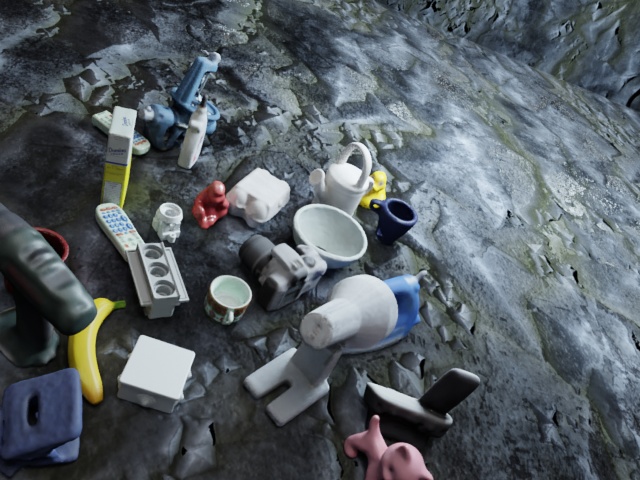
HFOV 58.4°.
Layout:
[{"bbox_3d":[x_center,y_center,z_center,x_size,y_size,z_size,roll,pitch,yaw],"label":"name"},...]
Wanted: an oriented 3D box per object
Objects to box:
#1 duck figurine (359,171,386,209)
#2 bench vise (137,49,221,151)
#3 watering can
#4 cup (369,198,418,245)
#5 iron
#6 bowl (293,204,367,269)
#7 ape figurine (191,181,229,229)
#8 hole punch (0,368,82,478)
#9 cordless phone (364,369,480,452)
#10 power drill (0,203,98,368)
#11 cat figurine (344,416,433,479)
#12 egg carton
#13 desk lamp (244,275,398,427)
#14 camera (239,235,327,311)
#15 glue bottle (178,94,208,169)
[{"bbox_3d":[0.139,-0.136,1.438,0.077,0.086,0.105,35,39,10],"label":"duck figurine"},{"bbox_3d":[-0.292,-0.304,1.265,0.121,0.219,0.208,32,38,6],"label":"bench vise"},{"bbox_3d":[0.054,-0.130,1.294,0.100,0.194,0.173,41,40,17],"label":"watering can"},{"bbox_3d":[0.156,-0.042,1.335,0.118,0.095,0.092,24,38,-4],"label":"cup"},{"bbox_3d":[0.092,0.127,1.069,0.259,0.141,0.118,-12,53,-39],"label":"iron"},{"bbox_3d":[0.011,0.004,1.213,0.168,0.074,0.167,16,39,-14],"label":"bowl"},{"bbox_3d":[-0.218,-0.079,1.158,0.078,0.092,0.076,1,45,-29],"label":"ape figurine"},{"bbox_3d":[-0.357,0.229,0.729,0.101,0.091,0.108,3,44,-28],"label":"hole punch"},{"bbox_3d":[0.163,0.250,0.937,0.148,0.185,0.094,20,39,-9],"label":"cordless phone"},{"bbox_3d":[-0.407,0.070,0.784,0.229,0.208,0.076,36,39,11],"label":"power drill"},{"bbox_3d":[0.107,0.328,0.870,0.067,0.117,0.127,-9,51,-37],"label":"cat figurine"},{"bbox_3d":[-0.132,-0.092,1.242,0.107,0.069,0.150,31,38,5],"label":"egg carton"},{"bbox_3d":[0.009,0.167,0.917,0.117,0.213,0.204,43,41,19],"label":"desk lamp"},{"bbox_3d":[-0.077,0.042,1.098,0.136,0.100,0.143,44,41,20],"label":"camera"},{"bbox_3d":[-0.269,-0.242,1.246,0.037,0.173,0.078,20,39,-9],"label":"glue bottle"}]
